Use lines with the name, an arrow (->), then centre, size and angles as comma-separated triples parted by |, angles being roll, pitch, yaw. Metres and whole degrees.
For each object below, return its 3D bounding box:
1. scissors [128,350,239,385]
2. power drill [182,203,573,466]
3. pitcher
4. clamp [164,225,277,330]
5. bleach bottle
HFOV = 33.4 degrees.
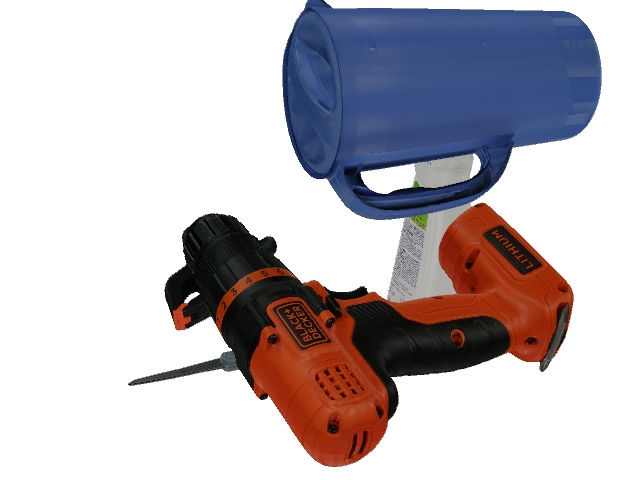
scissors -> -0.077, 0.102, 1.003 | 0.201, 0.016, 0.096 | -4, 27, -4
power drill -> 0.032, 0.033, 0.608 | 0.187, 0.057, 0.185 | -15, 45, -26
pitcher -> 0.100, -0.116, 0.859 | 0.242, 0.149, 0.145 | -7, 28, -19
clamp -> -0.121, 0.040, 1.245 | 0.120, 0.039, 0.171 | -2, 39, 14
bleach bottle -> 0.131, -0.011, 1.201 | 0.068, 0.251, 0.103 | 1, 20, -23
